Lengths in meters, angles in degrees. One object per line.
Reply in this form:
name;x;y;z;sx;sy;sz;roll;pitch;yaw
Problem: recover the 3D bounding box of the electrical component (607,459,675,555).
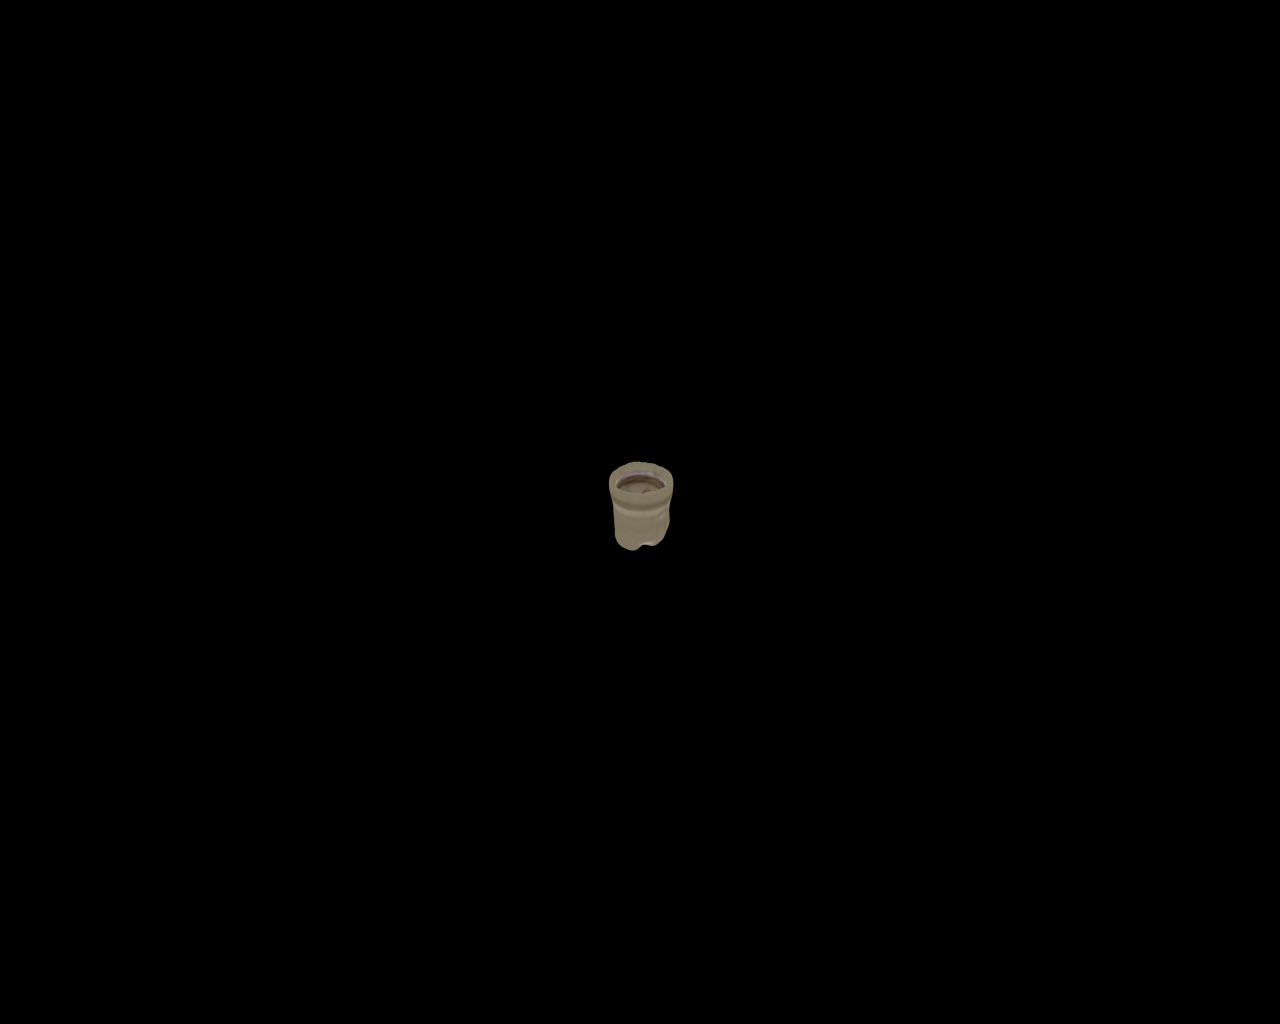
electrical component;0.001;-0.003;0.650;0.040;0.046;0.040;0;34;0
